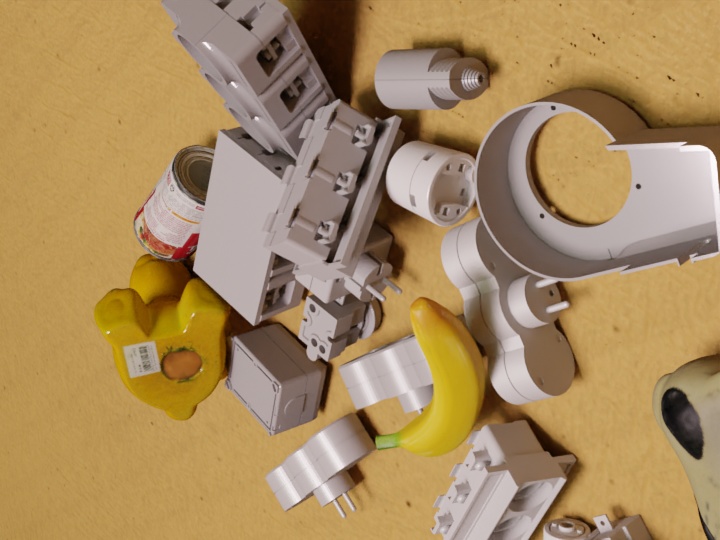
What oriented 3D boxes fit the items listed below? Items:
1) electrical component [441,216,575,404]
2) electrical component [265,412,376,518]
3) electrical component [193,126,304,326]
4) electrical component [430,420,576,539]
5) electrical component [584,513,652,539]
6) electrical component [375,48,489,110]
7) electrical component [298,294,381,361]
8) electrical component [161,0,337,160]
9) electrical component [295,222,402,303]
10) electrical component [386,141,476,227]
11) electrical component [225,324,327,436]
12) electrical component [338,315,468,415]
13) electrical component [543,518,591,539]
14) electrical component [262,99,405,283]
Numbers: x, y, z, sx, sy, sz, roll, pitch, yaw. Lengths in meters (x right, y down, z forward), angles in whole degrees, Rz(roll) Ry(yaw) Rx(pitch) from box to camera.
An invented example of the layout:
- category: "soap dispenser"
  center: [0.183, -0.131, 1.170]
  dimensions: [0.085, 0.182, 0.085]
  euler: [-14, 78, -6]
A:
- category: "electrical component"
  center: [0.116, 0.024, 0.759]
  dimensions: [0.074, 0.052, 0.138]
  euler: [-23, 89, 49]
- category: "electrical component"
  center: [-0.028, 0.192, 0.983]
  dimensions: [0.073, 0.052, 0.138]
  euler: [57, 138, 12]
- category: "electrical component"
  center: [-0.083, -0.042, 0.932]
  dimensions: [0.089, 0.062, 0.150]
  euler: [39, 131, 28]
- category: "electrical component"
  center: [0.103, 0.176, 0.828]
  dimensions: [0.063, 0.079, 0.121]
  euler: [62, 144, 40]
- category: "electrical component"
  center: [0.182, 0.210, 0.768]
  dimensions: [0.048, 0.055, 0.066]
  euler: [-32, 83, 48]
- category: "electrical component"
  center: [0.054, -0.135, 0.762]
  dimensions: [0.081, 0.043, 0.043]
  euler: [9, 113, 44]
- category: "electrical component"
  center: [-0.016, 0.040, 0.902]
  dimensions: [0.048, 0.055, 0.066]
  euler: [37, 131, 30]
- category: "electrical component"
  center: [-0.080, -0.154, 0.819]
  dimensions: [0.089, 0.061, 0.150]
  euler: [41, 173, 27]
- category: "electrical component"
  center: [0.000, 0.000, 0.860]
  dimensions: [0.077, 0.066, 0.047]
  euler: [38, 131, 29]
- category: "electrical component"
  center: [0.052, -0.065, 0.787]
  dimensions: [0.047, 0.055, 0.055]
  euler: [26, 124, 41]
- category: "electrical component"
  center: [-0.080, 0.095, 0.994]
  dimensions: [0.096, 0.061, 0.061]
  euler: [41, 133, 38]
- category: "electrical component"
  center: [0.045, 0.091, 0.862]
  dimensions: [0.138, 0.052, 0.073]
  euler: [-27, 86, 49]
- category: "electrical component"
  center: [0.156, 0.221, 0.812]
  dimensions: [0.044, 0.044, 0.065]
  euler: [13, 111, 43]
- category: "electrical component"
  center: [-0.021, -0.060, 0.804]
  dimensions: [0.079, 0.063, 0.121]
  euler: [-10, 56, 60]
